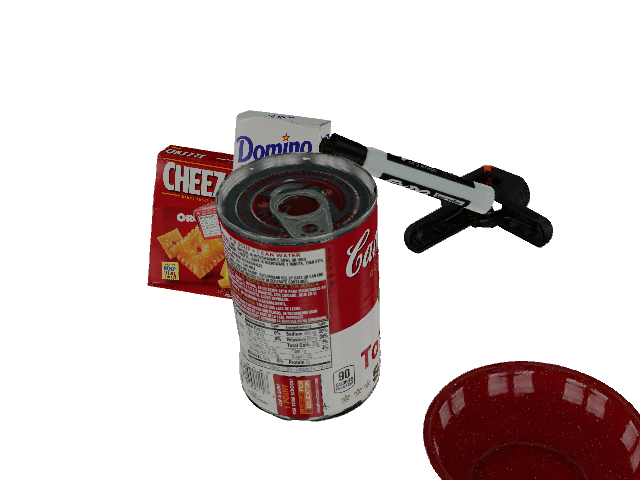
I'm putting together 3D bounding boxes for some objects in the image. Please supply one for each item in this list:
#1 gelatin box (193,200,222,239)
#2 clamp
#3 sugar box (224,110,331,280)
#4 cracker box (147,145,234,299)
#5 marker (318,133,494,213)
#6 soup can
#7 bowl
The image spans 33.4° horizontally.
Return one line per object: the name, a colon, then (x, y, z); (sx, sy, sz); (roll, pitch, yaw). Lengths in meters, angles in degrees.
gelatin box: (-0.049, -0.030, 0.888); (0.089, 0.030, 0.073); (-8, 15, 36)
clamp: (0.151, -0.028, 0.931); (0.120, 0.039, 0.171); (6, 26, 20)
sugar box: (-0.045, -0.040, 1.098); (0.093, 0.176, 0.048); (8, 16, 15)
cracker box: (-0.171, -0.024, 1.625); (0.164, 0.214, 0.072); (10, 18, 7)
marker: (0.055, -0.043, 0.679); (0.121, 0.020, 0.020); (17, -6, -19)
soup can: (-0.008, 0.022, 0.472); (0.068, 0.102, 0.068); (-3, 35, 2)
bowl: (0.153, 0.159, 0.766); (0.162, 0.055, 0.162); (-1, 36, 0)
